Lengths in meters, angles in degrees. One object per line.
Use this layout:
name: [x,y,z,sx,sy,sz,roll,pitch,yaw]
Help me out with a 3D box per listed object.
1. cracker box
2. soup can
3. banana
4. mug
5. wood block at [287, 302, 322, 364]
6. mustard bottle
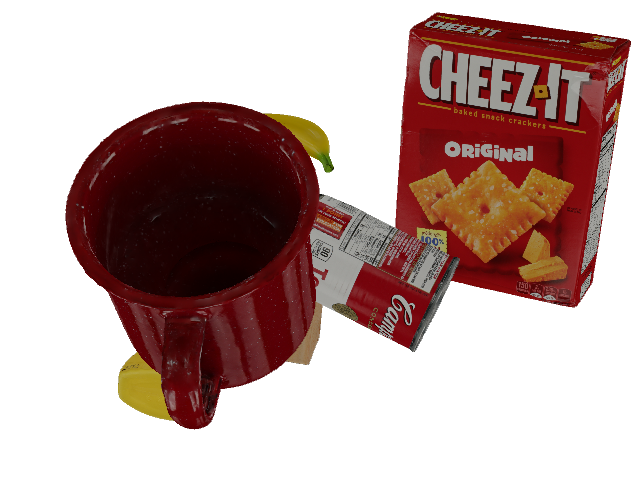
cracker box: [0.150,-0.065,0.872,0.164,0.214,0.072,13,28,23]
soup can: [0.031,0.020,0.698,0.102,0.068,0.068,26,4,9]
banana: [-0.071,-0.124,1.266,0.198,0.037,0.069,8,40,16]
mug: [-0.044,0.017,0.414,0.093,0.117,0.081,-2,-33,3]
wood block: [-0.042,0.050,1.438,0.090,0.206,0.090,9,22,6]
mustard bottle: [-0.140,0.119,1.145,0.096,0.058,0.191,9,24,8]
